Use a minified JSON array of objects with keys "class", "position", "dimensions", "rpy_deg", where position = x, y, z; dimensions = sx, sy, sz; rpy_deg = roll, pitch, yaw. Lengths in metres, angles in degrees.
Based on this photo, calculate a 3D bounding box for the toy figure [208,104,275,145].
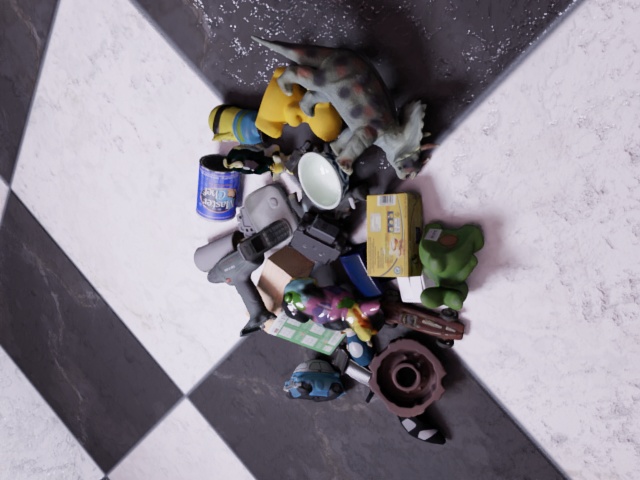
[{"class":"toy figure","position":[-0.179,-0.264,1.231],"dimensions":[0.180,0.082,0.089],"rpy_deg":[11,100,38]}]

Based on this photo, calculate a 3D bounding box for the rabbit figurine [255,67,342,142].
[{"class":"rabbit figurine","position":[-0.026,-0.278,1.118],"dimensions":[0.173,0.122,0.162],"rpy_deg":[30,118,2]}]

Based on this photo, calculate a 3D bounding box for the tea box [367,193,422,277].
[{"class":"tea box","position":[0.153,-0.009,1.101],"dimensions":[0.098,0.068,0.169],"rpy_deg":[1,91,36]}]

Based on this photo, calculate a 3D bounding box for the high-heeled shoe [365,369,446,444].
[{"class":"high-heeled shoe","position":[0.225,0.380,1.299],"dimensions":[0.249,0.086,0.145],"rpy_deg":[31,97,-3]}]

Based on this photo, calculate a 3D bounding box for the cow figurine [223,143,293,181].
[{"class":"cow figurine","position":[-0.132,-0.179,1.230],"dimensions":[0.168,0.098,0.068],"rpy_deg":[12,115,23]}]

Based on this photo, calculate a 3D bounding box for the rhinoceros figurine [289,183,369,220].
[{"class":"rhinoceros figurine","position":[0.019,-0.091,1.185],"dimensions":[0.190,0.073,0.112],"rpy_deg":[-18,100,39]}]

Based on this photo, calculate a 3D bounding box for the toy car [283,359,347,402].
[{"class":"toy car","position":[-0.016,0.365,1.409],"dimensions":[0.109,0.161,0.103],"rpy_deg":[-37,45,48]}]

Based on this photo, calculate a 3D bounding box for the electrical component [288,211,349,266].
[{"class":"electrical component","position":[-0.002,-0.004,1.204],"dimensions":[0.115,0.058,0.134],"rpy_deg":[24,153,-2]}]

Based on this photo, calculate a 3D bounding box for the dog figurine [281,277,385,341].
[{"class":"dog figurine","position":[0.038,0.156,1.203],"dimensions":[0.219,0.191,0.108],"rpy_deg":[8,78,55]}]

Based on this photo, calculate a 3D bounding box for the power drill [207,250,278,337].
[{"class":"power drill","position":[-0.192,0.129,1.329],"dimensions":[0.232,0.086,0.207],"rpy_deg":[-38,64,44]}]

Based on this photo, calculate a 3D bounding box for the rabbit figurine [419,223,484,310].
[{"class":"rabbit figurine","position":[0.263,0.072,1.066],"dimensions":[0.121,0.159,0.170],"rpy_deg":[-1,127,24]}]

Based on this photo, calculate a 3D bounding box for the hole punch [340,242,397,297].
[{"class":"hole punch","position":[0.102,0.068,1.199],"dimensions":[0.116,0.092,0.142],"rpy_deg":[-26,99,44]}]

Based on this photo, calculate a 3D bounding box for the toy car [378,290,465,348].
[{"class":"toy car","position":[0.219,0.177,1.196],"dimensions":[0.202,0.053,0.089],"rpy_deg":[18,118,28]}]

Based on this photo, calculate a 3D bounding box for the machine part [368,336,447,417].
[{"class":"machine part","position":[0.199,0.308,1.227],"dimensions":[0.179,0.056,0.179],"rpy_deg":[1,93,10]}]

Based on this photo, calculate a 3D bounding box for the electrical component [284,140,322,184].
[{"class":"electrical component","position":[-0.029,-0.170,1.176],"dimensions":[0.102,0.078,0.045],"rpy_deg":[-48,69,28]}]

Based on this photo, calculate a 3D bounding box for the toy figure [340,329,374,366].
[{"class":"toy figure","position":[0.085,0.230,1.311],"dimensions":[0.064,0.058,0.154],"rpy_deg":[-25,97,1]}]

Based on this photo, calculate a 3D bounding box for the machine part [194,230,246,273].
[{"class":"machine part","position":[-0.259,0.032,1.433],"dimensions":[0.243,0.079,0.079],"rpy_deg":[-21,100,40]}]

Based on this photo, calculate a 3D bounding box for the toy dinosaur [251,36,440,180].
[{"class":"toy dinosaur","position":[0.060,-0.265,0.992],"dimensions":[0.192,0.131,0.404],"rpy_deg":[-36,99,10]}]

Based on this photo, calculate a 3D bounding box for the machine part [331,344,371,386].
[{"class":"machine part","position":[0.095,0.325,1.362],"dimensions":[0.139,0.039,0.084],"rpy_deg":[32,121,19]}]

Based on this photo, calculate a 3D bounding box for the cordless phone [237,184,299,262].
[{"class":"cordless phone","position":[-0.144,-0.037,1.251],"dimensions":[0.089,0.184,0.146],"rpy_deg":[-19,101,43]}]
